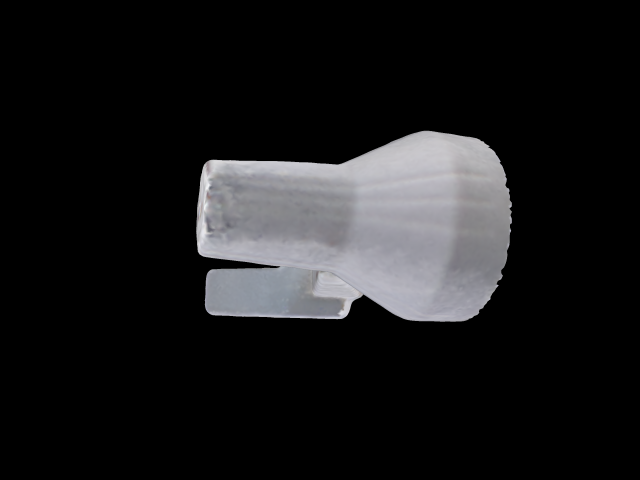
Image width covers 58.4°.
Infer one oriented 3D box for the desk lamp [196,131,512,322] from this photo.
[{"bbox_3d":[0.004,0.001,0.400,0.203,0.213,0.118,0,77,0],"label":"desk lamp"}]
